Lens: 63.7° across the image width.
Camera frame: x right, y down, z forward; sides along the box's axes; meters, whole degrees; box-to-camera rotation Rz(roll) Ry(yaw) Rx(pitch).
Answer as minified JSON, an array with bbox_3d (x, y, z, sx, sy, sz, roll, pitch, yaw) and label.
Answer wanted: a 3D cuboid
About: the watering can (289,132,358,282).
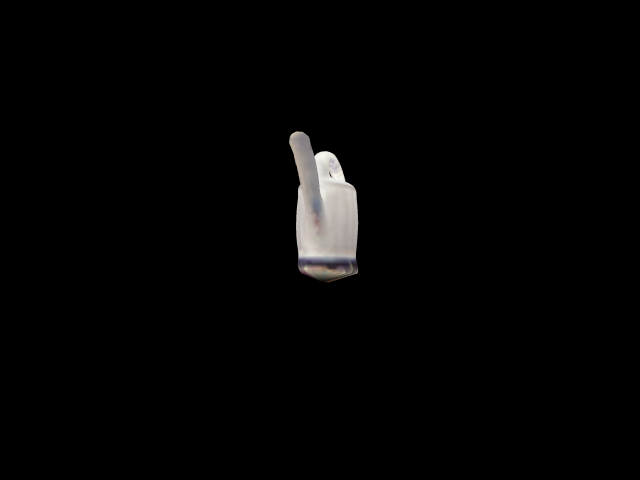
[{"bbox_3d":[0.003,-0.043,0.850,0.104,0.226,0.346,-2,-5,14],"label":"watering can"}]
